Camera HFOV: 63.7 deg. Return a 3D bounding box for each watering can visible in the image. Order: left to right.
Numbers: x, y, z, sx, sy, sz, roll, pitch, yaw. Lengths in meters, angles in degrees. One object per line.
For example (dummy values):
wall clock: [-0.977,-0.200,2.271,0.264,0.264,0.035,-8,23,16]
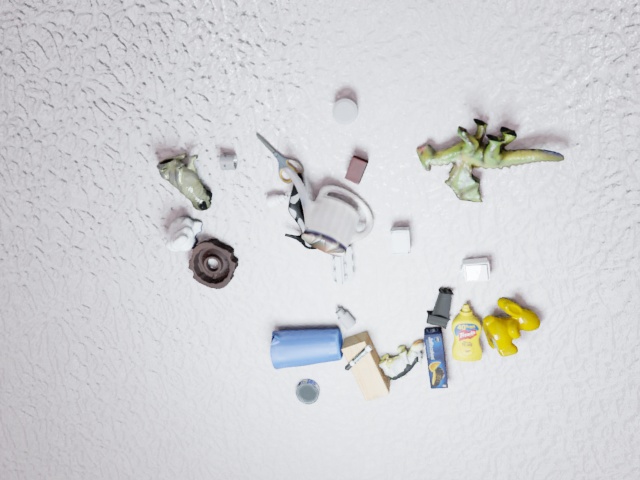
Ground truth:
watering can: [0.005,-0.082,1.638,0.346,0.103,0.228,26,69,-10]

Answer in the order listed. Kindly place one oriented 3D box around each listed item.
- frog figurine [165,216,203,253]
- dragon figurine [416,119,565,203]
frog figurine: [-0.480,-0.012,1.762,0.123,0.161,0.136,45,108,-1]
dragon figurine: [0.494,-0.224,1.571,0.411,0.125,0.237,22,124,8]
